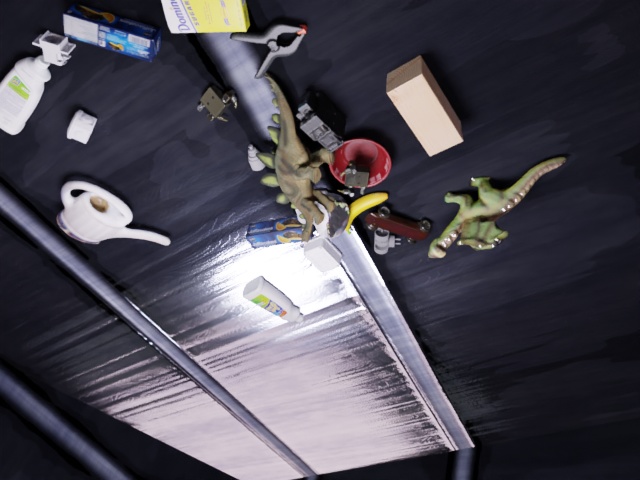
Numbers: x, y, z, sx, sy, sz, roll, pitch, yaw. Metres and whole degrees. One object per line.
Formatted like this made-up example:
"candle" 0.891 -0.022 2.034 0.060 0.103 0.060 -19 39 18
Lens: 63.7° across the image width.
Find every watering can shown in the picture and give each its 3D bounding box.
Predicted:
"watering can" -0.655 -0.050 1.593 0.222 0.106 0.343 -26 127 32

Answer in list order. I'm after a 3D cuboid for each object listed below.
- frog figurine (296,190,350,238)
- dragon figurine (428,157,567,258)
"frog figurine" 0.005 -0.075 1.484 0.159 0.124 0.136 7 119 53
"dragon figurine" 0.444 -0.061 1.326 0.405 0.249 0.121 -29 120 35
